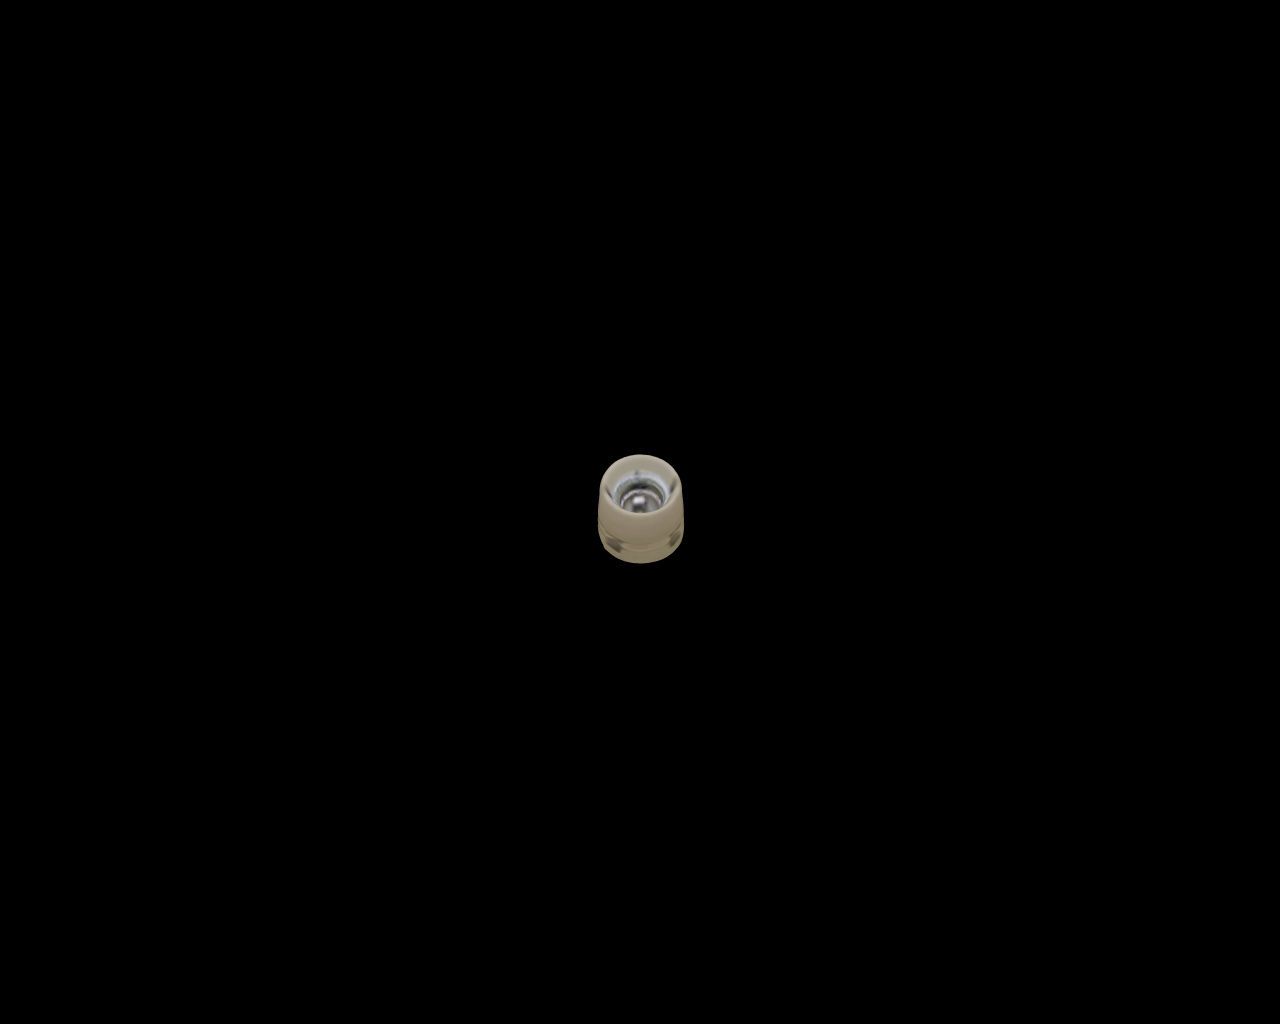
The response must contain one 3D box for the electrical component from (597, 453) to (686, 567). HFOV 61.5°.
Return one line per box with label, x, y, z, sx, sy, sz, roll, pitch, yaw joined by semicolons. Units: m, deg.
electrical component;0.001;-0.003;0.650;0.055;0.055;0.047;0;-37;0
